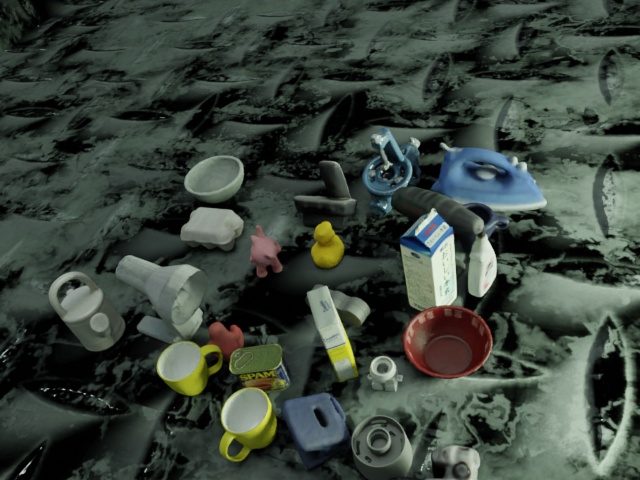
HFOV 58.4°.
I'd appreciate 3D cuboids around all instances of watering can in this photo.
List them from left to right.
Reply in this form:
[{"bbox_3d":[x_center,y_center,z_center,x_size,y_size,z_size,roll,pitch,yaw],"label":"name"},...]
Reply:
[{"bbox_3d":[-0.503,0.148,1.236,0.172,0.194,0.101,9,49,24],"label":"watering can"}]

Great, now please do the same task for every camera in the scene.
[{"bbox_3d":[0.170,0.383,0.870,0.136,0.101,0.143,2,46,18],"label":"camera"}]

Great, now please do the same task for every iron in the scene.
[{"bbox_3d":[0.390,-0.153,1.317,0.257,0.142,0.119,12,50,26],"label":"iron"}]

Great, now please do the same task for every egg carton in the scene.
[{"bbox_3d":[-0.270,-0.027,1.436,0.150,0.069,0.107,5,47,21],"label":"egg carton"}]

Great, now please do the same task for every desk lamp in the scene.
[{"bbox_3d":[-0.323,0.125,1.193,0.202,0.214,0.118,12,50,26],"label":"desk lamp"}]

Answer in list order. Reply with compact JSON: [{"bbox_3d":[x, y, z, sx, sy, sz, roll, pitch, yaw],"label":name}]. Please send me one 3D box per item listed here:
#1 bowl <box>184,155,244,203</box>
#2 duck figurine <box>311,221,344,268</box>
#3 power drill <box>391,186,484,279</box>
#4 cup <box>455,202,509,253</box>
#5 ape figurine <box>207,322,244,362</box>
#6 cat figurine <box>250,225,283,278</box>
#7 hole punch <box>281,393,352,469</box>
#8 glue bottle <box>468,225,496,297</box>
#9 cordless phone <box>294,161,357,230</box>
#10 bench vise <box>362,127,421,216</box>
[{"bbox_3d":[-0.279,-0.153,1.562,0.167,0.075,0.167,-8,44,8],"label":"bowl"},{"bbox_3d":[0.012,0.005,1.309,0.077,0.086,0.104,-4,45,13],"label":"duck figurine"},{"bbox_3d":[0.242,-0.012,1.170,0.076,0.209,0.228,-37,47,-20],"label":"power drill"},{"bbox_3d":[0.343,-0.019,1.229,0.117,0.095,0.092,2,46,18],"label":"cup"},{"bbox_3d":[-0.198,0.201,1.168,0.078,0.092,0.076,-22,44,-6],"label":"ape figurine"},{"bbox_3d":[-0.129,0.020,1.311,0.067,0.118,0.127,-16,44,1],"label":"cat figurine"},{"bbox_3d":[-0.005,0.319,0.993,0.101,0.091,0.108,-26,44,-10],"label":"hole punch"},{"bbox_3d":[0.318,0.032,1.128,0.037,0.173,0.078,18,53,31],"label":"glue bottle"},{"bbox_3d":[0.004,-0.122,1.367,0.147,0.185,0.094,3,47,19],"label":"cordless phone"},{"bbox_3d":[0.165,-0.196,1.369,0.121,0.220,0.207,4,47,20],"label":"bench vise"}]
